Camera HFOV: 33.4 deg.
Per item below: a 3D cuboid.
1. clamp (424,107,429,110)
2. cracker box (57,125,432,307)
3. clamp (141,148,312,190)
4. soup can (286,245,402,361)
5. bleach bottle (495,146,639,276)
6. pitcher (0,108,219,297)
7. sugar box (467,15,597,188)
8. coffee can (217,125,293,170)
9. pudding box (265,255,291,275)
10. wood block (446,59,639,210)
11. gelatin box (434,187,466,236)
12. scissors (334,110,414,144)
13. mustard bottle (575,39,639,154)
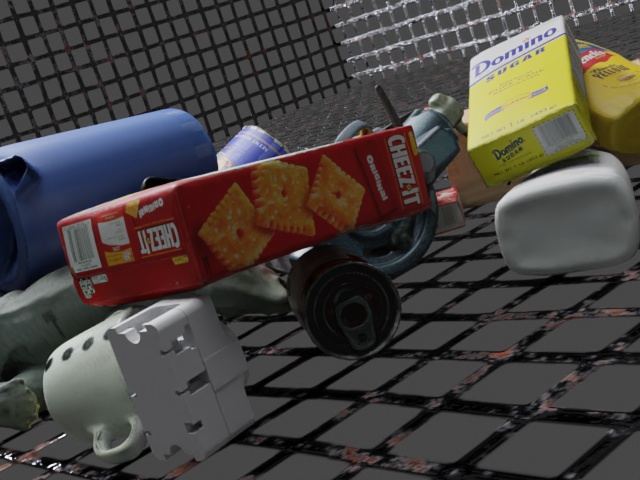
[{"bbox_3d":[0.145,-0.107,1.227,0.120,0.039,0.171,-20,-18,-6],"label":"clamp"},{"bbox_3d":[-0.052,-0.016,0.762,0.213,0.072,0.164,-17,3,-40],"label":"cracker box"},{"bbox_3d":[-0.055,-0.044,1.023,0.165,0.036,0.209,-10,-11,16],"label":"clamp"},{"bbox_3d":[0.014,0.042,0.768,0.068,0.068,0.102,-20,10,-6],"label":"soup can"},{"bbox_3d":[0.210,-0.037,0.855,0.103,0.068,0.250,-10,10,22],"label":"bleach bottle"},{"bbox_3d":[-0.221,-0.040,1.018,0.149,0.145,0.242,6,22,44],"label":"pitcher"},{"bbox_3d":[0.172,-0.119,0.885,0.093,0.048,0.176,-23,30,22],"label":"sugar box"},{"bbox_3d":[-0.093,-0.041,1.166,0.140,0.102,0.103,-47,20,-17],"label":"coffee can"},{"bbox_3d":[-0.007,0.001,1.097,0.090,0.039,0.114,-25,9,-15],"label":"pudding box"},{"bbox_3d":[0.233,-0.106,1.085,0.206,0.090,0.090,-15,12,19],"label":"wood block"},{"bbox_3d":[0.097,-0.022,1.053,0.089,0.030,0.073,-17,11,10],"label":"gelatin box"},{"bbox_3d":[0.050,-0.086,1.084,0.016,0.096,0.201,26,16,17],"label":"scissors"},{"bbox_3d":[0.242,-0.142,0.972,0.096,0.058,0.192,-21,34,-18],"label":"mustard bottle"}]
